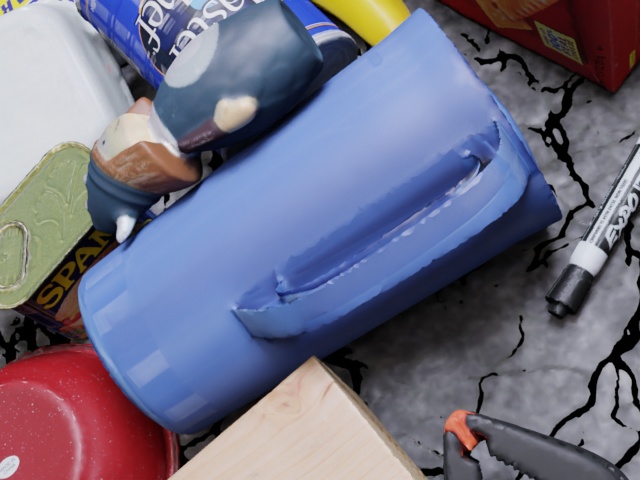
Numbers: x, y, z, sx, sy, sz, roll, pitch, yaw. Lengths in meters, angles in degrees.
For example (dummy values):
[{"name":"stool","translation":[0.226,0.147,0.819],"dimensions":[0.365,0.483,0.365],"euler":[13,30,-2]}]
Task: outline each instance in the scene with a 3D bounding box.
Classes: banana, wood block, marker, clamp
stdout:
[{"name":"banana","translation":[-0.017,-0.161,0.685],"dimensions":[0.198,0.037,0.070],"euler":[16,104,25]},{"name":"wood block","translation":[-0.044,0.167,0.539],"dimensions":[0.206,0.090,0.091],"euler":[-41,64,-1]},{"name":"marker","translation":[0.158,-0.010,0.579],"dimensions":[0.020,0.020,0.121],"euler":[28,80,25]},{"name":"clamp","translation":[0.134,0.161,0.492],"dimensions":[0.164,0.036,0.210],"euler":[-31,80,1]}]

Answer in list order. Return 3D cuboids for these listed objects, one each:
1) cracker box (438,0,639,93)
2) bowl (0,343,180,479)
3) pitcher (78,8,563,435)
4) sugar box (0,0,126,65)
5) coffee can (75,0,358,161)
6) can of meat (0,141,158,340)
[{"name":"cracker box","translation":[0.086,-0.188,0.589],"dimensions":[0.214,0.164,0.072],"euler":[33,81,25]},{"name":"bowl","translation":[-0.164,0.131,0.610],"dimensions":[0.162,0.055,0.162],"euler":[-6,69,16]},{"name":"pitcher","translation":[-0.004,0.001,0.561],"dimensions":[0.243,0.149,0.145],"euler":[-35,64,6]},{"name":"sugar box","translation":[-0.197,-0.184,0.743],"dimensions":[0.093,0.048,0.176],"euler":[-29,63,6]},{"name":"coffee can","translation":[-0.062,-0.124,0.633],"dimensions":[0.103,0.102,0.140],"euler":[-44,74,-2]},{"name":"can of meat","translation":[-0.147,0.004,0.635],"dimensions":[0.057,0.084,0.102],"euler":[38,84,25]}]
